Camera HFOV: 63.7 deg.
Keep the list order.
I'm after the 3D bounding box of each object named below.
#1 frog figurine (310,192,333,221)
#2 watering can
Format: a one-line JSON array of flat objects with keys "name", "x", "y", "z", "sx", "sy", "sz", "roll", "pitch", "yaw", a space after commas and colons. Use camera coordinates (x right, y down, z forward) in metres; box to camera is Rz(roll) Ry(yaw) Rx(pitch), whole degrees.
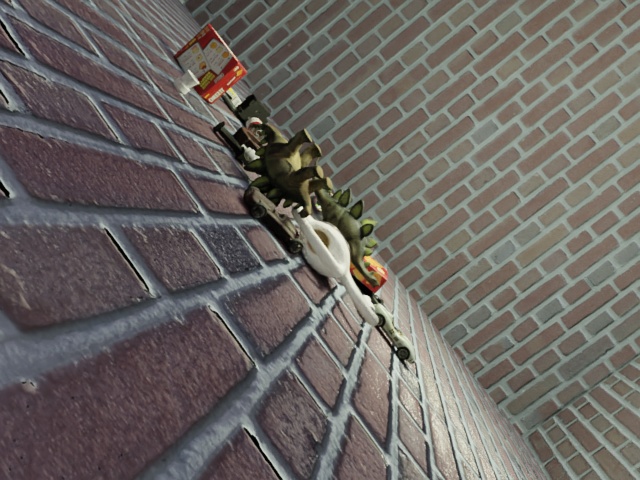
[{"name": "frog figurine", "x": 0.006, "y": -0.098, "z": 1.955, "sx": 0.139, "sy": 0.124, "sz": 0.156, "roll": 45, "pitch": -32, "yaw": 19}, {"name": "watering can", "x": 0.037, "y": 0.058, "z": 1.306, "sx": 0.348, "sy": 0.104, "sz": 0.224, "roll": 55, "pitch": 6, "yaw": 3}]
